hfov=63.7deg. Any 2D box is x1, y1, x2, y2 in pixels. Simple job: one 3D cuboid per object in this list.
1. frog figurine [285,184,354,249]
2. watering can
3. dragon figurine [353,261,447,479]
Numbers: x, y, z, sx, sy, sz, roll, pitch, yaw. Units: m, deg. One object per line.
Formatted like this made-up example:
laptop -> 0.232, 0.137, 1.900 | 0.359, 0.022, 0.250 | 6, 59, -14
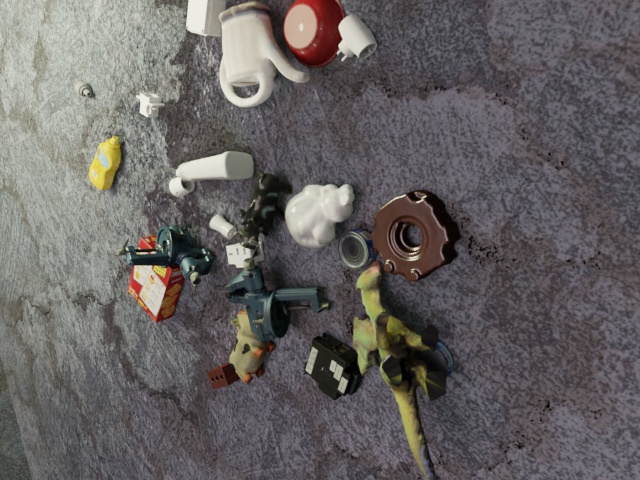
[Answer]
frog figurine -> 0.003, -0.056, 1.107 | 0.157, 0.122, 0.139 | -26, 63, 51
watering can -> -0.135, -0.416, 1.141 | 0.348, 0.104, 0.223 | 5, 103, 52
dragon figurine -> 0.138, 0.248, 1.053 | 0.241, 0.122, 0.412 | 164, 101, -72
